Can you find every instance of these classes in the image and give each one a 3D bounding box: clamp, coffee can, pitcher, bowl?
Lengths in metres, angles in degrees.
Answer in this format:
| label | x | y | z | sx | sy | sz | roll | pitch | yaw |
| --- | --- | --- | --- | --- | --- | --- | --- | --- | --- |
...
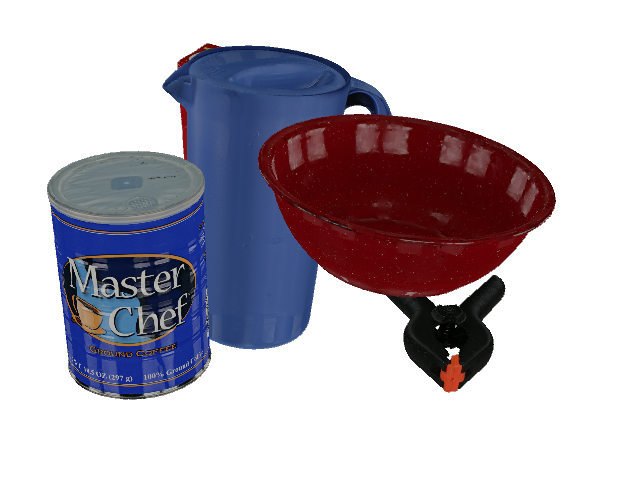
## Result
| label | x | y | z | sx | sy | sz | roll | pitch | yaw |
| --- | --- | --- | --- | --- | --- | --- | --- | --- | --- |
| clamp | 0.123 | 0.074 | 0.966 | 0.120 | 0.039 | 0.171 | -6 | 32 | -4 |
| coffee can | -0.128 | 0.022 | 0.734 | 0.103 | 0.140 | 0.103 | 1 | 28 | 0 |
| pitcher | -0.042 | -0.034 | 0.903 | 0.149 | 0.243 | 0.144 | 23 | 31 | 32 |
| bowl | 0.044 | -0.015 | 0.588 | 0.162 | 0.055 | 0.162 | 6 | 27 | -3 |

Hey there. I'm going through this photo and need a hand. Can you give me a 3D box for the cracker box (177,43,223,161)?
| label | x | y | z | sx | sy | sz | roll | pitch | yaw |
| --- | --- | --- | --- | --- | --- | --- | --- | --- | --- |
| cracker box | -0.086 | -0.113 | 1.291 | 0.164 | 0.214 | 0.072 | 19 | 39 | 25 |
